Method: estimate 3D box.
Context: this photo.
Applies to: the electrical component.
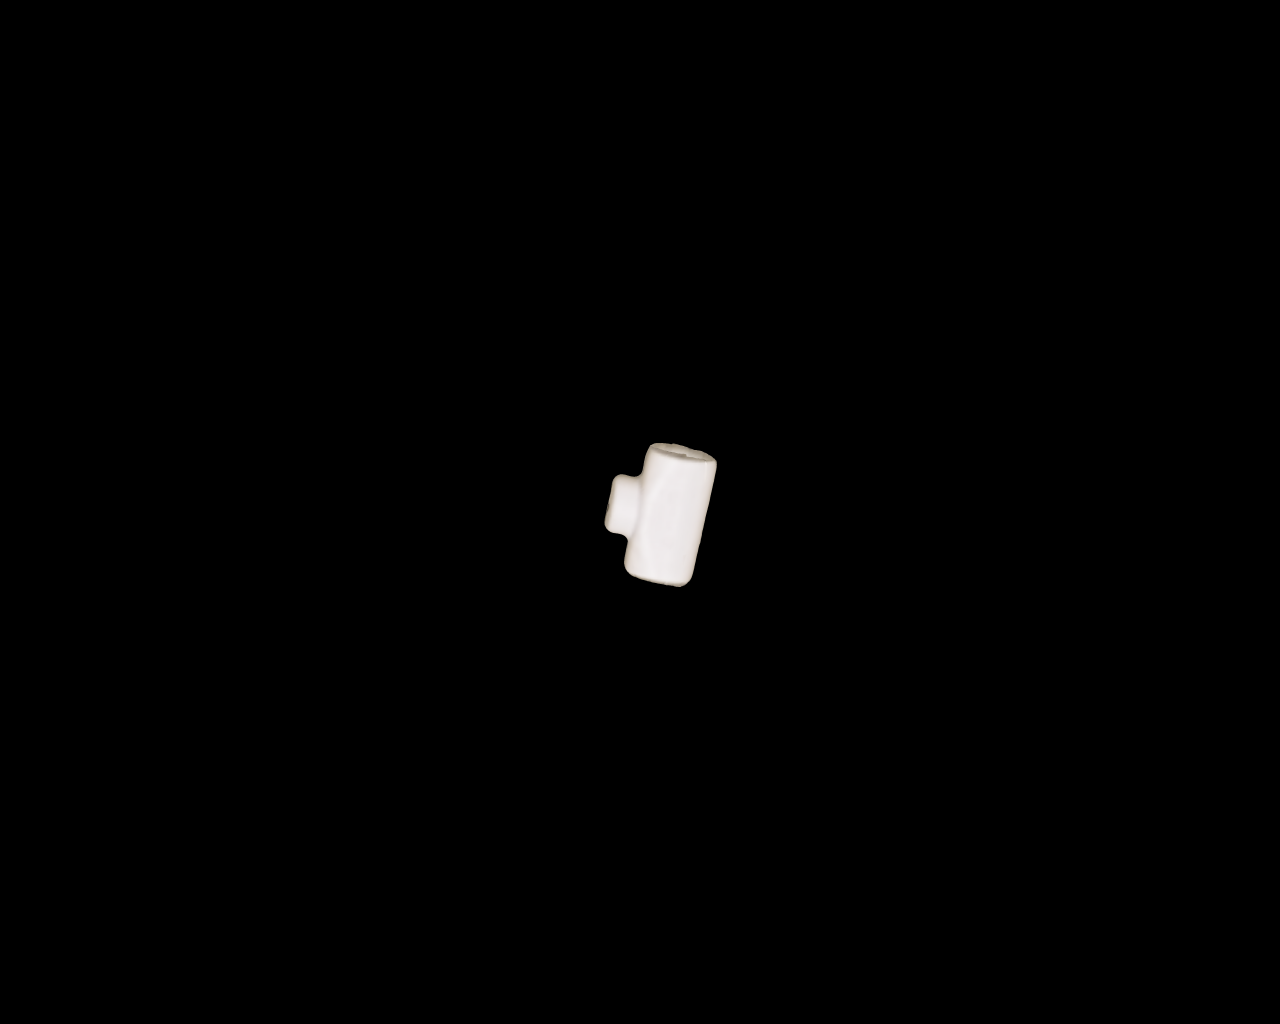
[{"bbox_3d":[0.001,-0.003,0.650,0.079,0.077,0.044,11,11,-2],"label":"electrical component"}]
